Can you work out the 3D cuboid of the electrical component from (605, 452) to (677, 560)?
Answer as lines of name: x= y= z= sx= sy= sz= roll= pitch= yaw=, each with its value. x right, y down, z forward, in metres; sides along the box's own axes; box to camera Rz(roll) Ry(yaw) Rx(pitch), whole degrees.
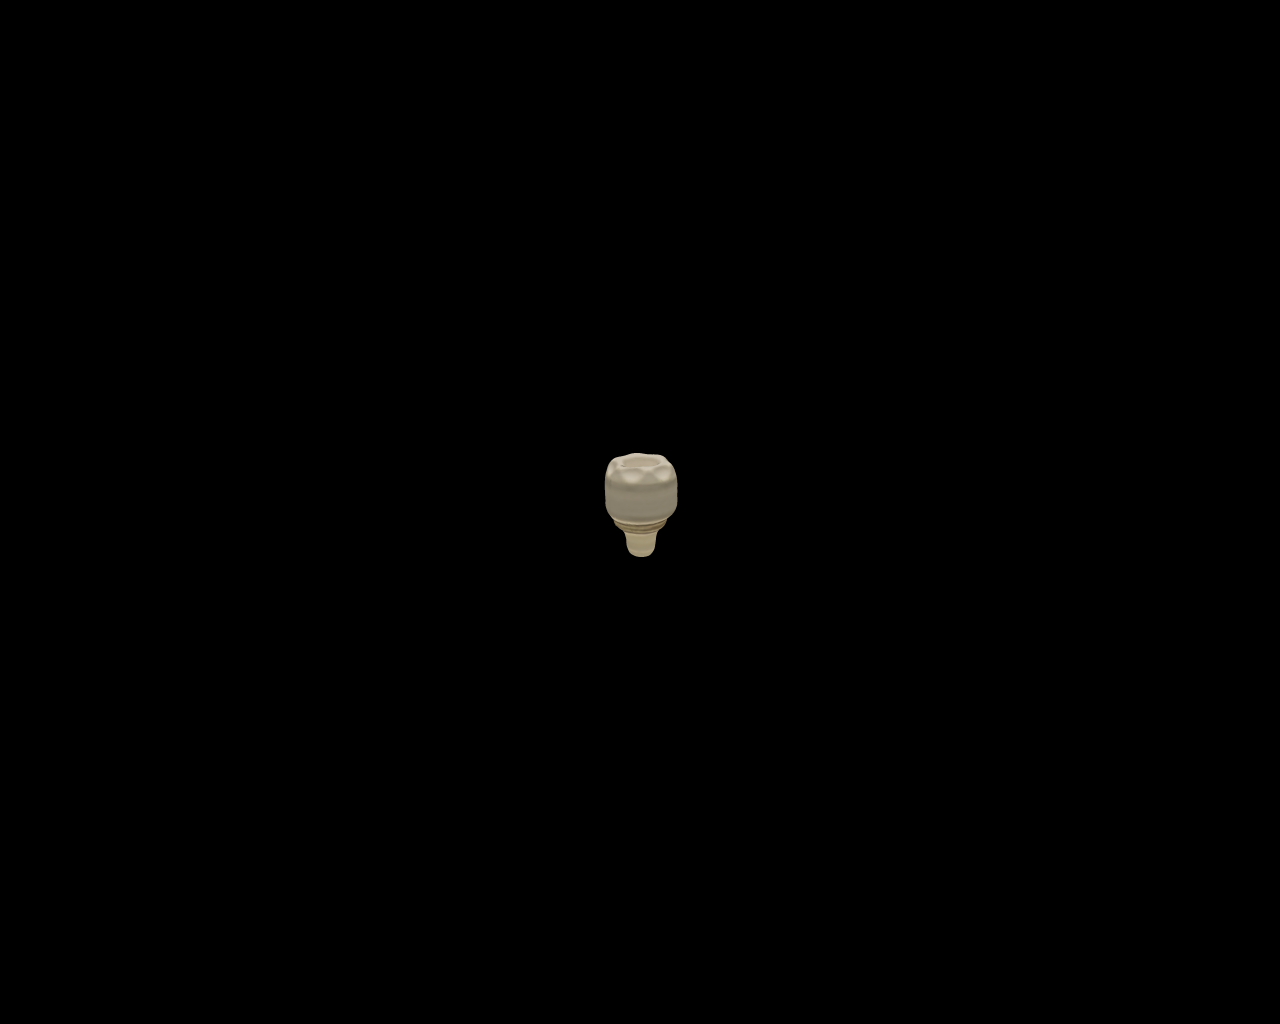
electrical component: x=0.001 y=-0.003 z=0.650 sx=0.043 sy=0.062 sz=0.043 roll=0 pitch=20 yaw=0
